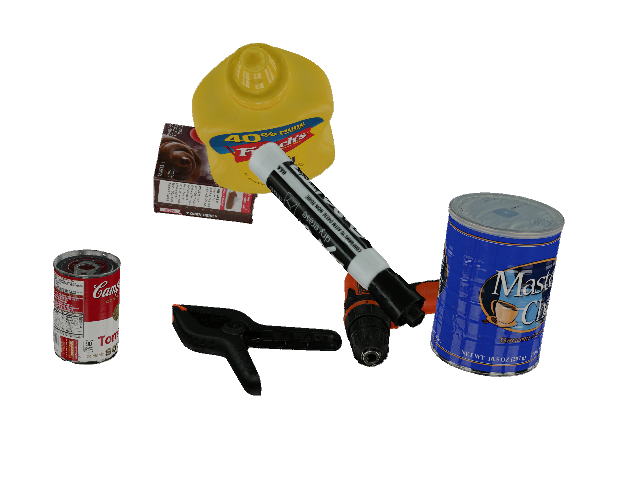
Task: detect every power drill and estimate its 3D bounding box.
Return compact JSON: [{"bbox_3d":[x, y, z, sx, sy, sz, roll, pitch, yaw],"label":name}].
[{"bbox_3d":[0.119,0.082,1.213,0.187,0.057,0.184,-1,27,-1],"label":"power drill"}]

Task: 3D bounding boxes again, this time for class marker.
[{"bbox_3d":[0.008,-0.003,0.520,0.121,0.020,0.020,47,23,24],"label":"marker"}]

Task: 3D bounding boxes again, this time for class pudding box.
[{"bbox_3d":[-0.100,-0.061,0.950,0.090,0.039,0.113,6,33,-6],"label":"pudding box"}]

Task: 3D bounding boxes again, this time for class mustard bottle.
[{"bbox_3d":[-0.039,-0.087,0.740,0.096,0.058,0.191,-9,-14,-1],"label":"mustard bottle"}]

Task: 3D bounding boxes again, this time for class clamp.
[{"bbox_3d":[-0.102,0.120,1.262,0.210,0.036,0.164,14,23,27],"label":"clamp"}]

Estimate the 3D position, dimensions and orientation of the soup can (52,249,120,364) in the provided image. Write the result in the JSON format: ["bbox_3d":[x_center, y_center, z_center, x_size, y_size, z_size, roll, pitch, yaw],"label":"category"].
[{"bbox_3d":[-0.243,0.069,1.107,0.068,0.102,0.068,5,21,-2],"label":"soup can"}]

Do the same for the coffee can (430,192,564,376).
[{"bbox_3d":[0.160,0.038,0.975,0.103,0.140,0.103,5,21,-2],"label":"coffee can"}]
